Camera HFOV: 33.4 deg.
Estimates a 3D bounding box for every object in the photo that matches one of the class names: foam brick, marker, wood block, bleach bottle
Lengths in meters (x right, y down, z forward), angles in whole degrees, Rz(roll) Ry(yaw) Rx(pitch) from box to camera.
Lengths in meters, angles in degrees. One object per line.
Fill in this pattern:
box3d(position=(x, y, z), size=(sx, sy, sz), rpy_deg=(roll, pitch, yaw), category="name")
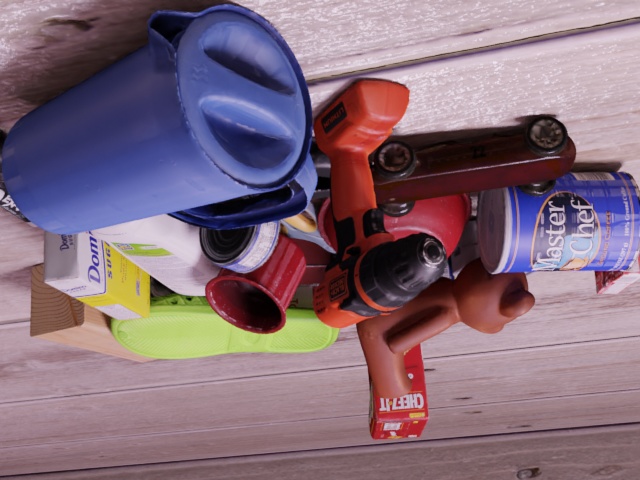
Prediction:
box3d(position=(-0.018, 0.017, 1.229), size=(0.053, 0.051, 0.078), rpy_deg=(-1, 162, -12), category="foam brick")
box3d(position=(-0.312, -0.040, 1.063), size=(0.020, 0.020, 0.121), rpy_deg=(-7, 161, 14), category="marker")
box3d(position=(-0.261, 0.091, 1.357), size=(0.090, 0.091, 0.205), rpy_deg=(-13, 159, 28), category="wood block")
box3d(position=(-0.166, -0.005, 1.122), size=(0.103, 0.068, 0.250), rpy_deg=(-5, 160, 18), category="bleach bottle")

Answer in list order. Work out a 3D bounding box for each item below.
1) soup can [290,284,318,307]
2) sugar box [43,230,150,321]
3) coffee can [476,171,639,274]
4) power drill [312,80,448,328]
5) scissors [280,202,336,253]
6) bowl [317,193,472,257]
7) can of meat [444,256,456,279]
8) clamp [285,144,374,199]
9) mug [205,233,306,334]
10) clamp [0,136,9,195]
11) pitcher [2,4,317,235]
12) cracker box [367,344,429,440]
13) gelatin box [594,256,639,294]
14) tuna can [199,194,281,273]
box3d(position=(-0.008, 0.054, 1.320), size=(0.102, 0.068, 0.068), rpy_deg=(-2, 162, 1), category="soup can")
box3d(position=(-0.236, 0.022, 1.146), size=(0.048, 0.093, 0.176), rpy_deg=(-7, 162, 11), category="sugar box")
box3d(position=(0.239, -0.018, 1.076), size=(0.140, 0.103, 0.103), rpy_deg=(-1, 162, -7), category="coffee can")
box3d(position=(0.043, -0.031, 0.873), size=(0.057, 0.187, 0.185), rpy_deg=(7, 161, -24), category="power drill")
box3d(position=(-0.008, 0.001, 1.166), size=(0.096, 0.016, 0.201), rpy_deg=(-4, 149, 33), category="scissors")
box3d(position=(0.079, -0.005, 1.092), size=(0.162, 0.055, 0.162), rpy_deg=(-3, 142, -3), category="bowl")
box3d(position=(0.146, 0.042, 1.277), size=(0.057, 0.084, 0.102), rpy_deg=(-8, 161, 18), category="can of meat")
box3d(position=(-0.039, -0.069, 0.985), size=(0.209, 0.036, 0.165), rpy_deg=(1, 162, -17), category="clamp")
box3d(position=(-0.067, 0.048, 1.153), size=(0.093, 0.081, 0.117), rpy_deg=(23, 143, 4), category="mug")
box3d(position=(-0.272, -0.066, 0.958), size=(0.120, 0.039, 0.171), rpy_deg=(-14, 158, 28), category="clamp")
box3d(position=(-0.127, -0.070, 0.816), size=(0.243, 0.149, 0.144), rpy_deg=(-14, 177, 41), category="pitcher")
box3d(position=(0.087, 0.133, 1.336), size=(0.072, 0.214, 0.164), rpy_deg=(-4, 162, 1), category="cracker box")
box3d(position=(0.346, 0.018, 1.250), size=(0.030, 0.073, 0.089), rpy_deg=(0, 162, -6), category="gelatin box")
box3d(position=(-0.082, -0.012, 1.077), size=(0.086, 0.086, 0.033), rpy_deg=(-17, 156, 37), category="tuna can")
